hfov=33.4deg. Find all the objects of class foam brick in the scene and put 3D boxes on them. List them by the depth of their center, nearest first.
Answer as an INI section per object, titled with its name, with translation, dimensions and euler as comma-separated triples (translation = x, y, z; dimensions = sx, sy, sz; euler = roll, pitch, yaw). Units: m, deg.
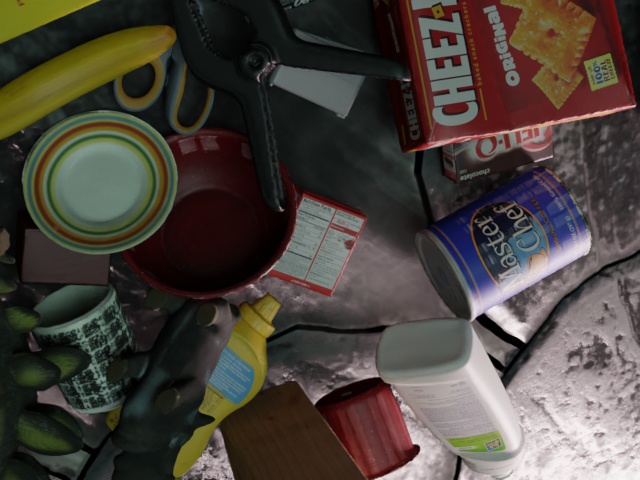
[foam brick]
translation = -0.224, 0.008, 0.931
dimensions = 0.078, 0.053, 0.051
euler = 3, 108, -21

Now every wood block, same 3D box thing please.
[wood block]
translation = -0.023, 0.226, 0.998
dimensions = 0.090, 0.206, 0.091
euler = -18, 114, -14

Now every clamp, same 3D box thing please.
[clamp]
translation = -0.053, -0.138, 0.890
dimensions = 0.210, 0.036, 0.165
euler = 38, 100, 2

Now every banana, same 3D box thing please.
[banana]
translation = -0.211, -0.127, 0.879
dimensions = 0.197, 0.070, 0.037
euler = -33, 128, -13

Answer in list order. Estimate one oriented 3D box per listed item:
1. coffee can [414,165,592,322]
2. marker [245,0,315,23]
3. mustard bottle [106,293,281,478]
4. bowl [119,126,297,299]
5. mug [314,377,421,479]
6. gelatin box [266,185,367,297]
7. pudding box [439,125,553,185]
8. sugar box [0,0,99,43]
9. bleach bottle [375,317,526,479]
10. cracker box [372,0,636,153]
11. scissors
[coffee can]
translation = 0.179, 0.003, 1.051
dimensions = 0.140, 0.103, 0.103
euler = -29, 116, -9
[marker]
translation = -0.010, -0.220, 0.948
dimensions = 0.121, 0.020, 0.020
euler = -22, 115, -12
[mustard bottle]
translation = -0.107, 0.126, 1.013
dimensions = 0.096, 0.058, 0.191
euler = 42, 91, -11
[bowl]
translation = -0.099, -0.017, 0.940
dimensions = 0.162, 0.162, 0.055
euler = -27, 160, -9
[mug]
translation = 0.050, 0.186, 1.078
dimensions = 0.117, 0.093, 0.081
euler = -25, 95, -54
[gelatin box]
translation = -0.007, 0.001, 1.023
dimensions = 0.073, 0.030, 0.089
euler = 20, 100, -24
[pudding box]
translation = 0.170, -0.113, 1.042
dimensions = 0.113, 0.039, 0.090
euler = -16, 113, -15
[sugar box]
translation = -0.245, -0.204, 0.818
dimensions = 0.176, 0.048, 0.093
euler = -22, 116, 10
[bleach bottle]
translation = 0.147, 0.178, 1.106
dimensions = 0.103, 0.068, 0.250
euler = -9, 137, 22
[cracker box]
translation = 0.167, -0.179, 0.971
dimensions = 0.213, 0.072, 0.164
euler = -12, 91, -17
[scissors]
translation = -0.129, -0.191, 0.915
dimensions = 0.096, 0.016, 0.202
euler = 0, 100, -10
